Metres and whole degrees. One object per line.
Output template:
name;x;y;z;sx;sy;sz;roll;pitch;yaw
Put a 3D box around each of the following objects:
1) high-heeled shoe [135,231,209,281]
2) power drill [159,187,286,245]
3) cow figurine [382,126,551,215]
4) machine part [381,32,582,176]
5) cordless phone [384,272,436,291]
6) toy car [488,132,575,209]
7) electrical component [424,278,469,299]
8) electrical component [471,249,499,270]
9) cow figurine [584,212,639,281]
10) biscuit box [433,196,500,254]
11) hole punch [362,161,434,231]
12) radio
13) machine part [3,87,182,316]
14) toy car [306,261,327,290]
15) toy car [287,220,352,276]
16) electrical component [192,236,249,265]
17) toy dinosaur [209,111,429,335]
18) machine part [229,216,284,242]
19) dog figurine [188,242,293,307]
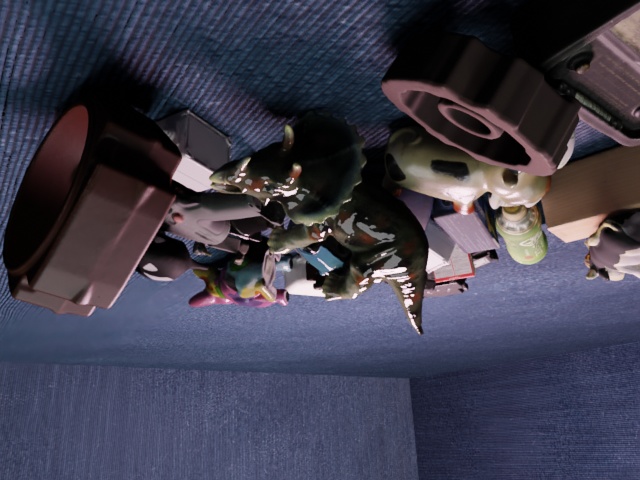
high-heeled shoe;-0.283;0.013;0.822;0.249;0.086;0.145;11;175;31
power drill;-0.164;-0.052;0.746;0.207;0.086;0.231;-14;158;20
cow figurine;0.173;-0.089;0.637;0.195;0.085;0.127;15;157;11
machine part;0.145;-0.125;0.498;0.179;0.056;0.179;29;-177;-1
cordless phone;0.132;0.049;1.076;0.184;0.088;0.146;2;174;33
toy car;0.273;-0.095;0.711;0.074;0.056;0.201;-4;160;4
electrical component;0.258;0.087;1.196;0.115;0.058;0.134;-16;156;27
electrical component;0.279;0.036;1.045;0.119;0.048;0.074;-26;151;27
cow figurine;0.411;0.017;0.750;0.098;0.068;0.167;2;157;4
biscuit box;0.236;-0.036;0.861;0.063;0.059;0.202;-11;158;25
hole punch;0.101;-0.053;0.768;0.142;0.092;0.115;3;155;-3
radio;0.291;-0.168;0.495;0.229;0.073;0.131;15;153;-35
machine part;-0.240;-0.043;0.548;0.087;0.201;0.201;24;103;-40
toy car;0.062;0.042;1.007;0.202;0.089;0.053;-15;160;31
toy car;-0.002;-0.003;0.872;0.103;0.109;0.161;2;159;43
electrical component;-0.177;0.011;0.927;0.102;0.045;0.078;17;173;-40
toy dinosaur;0.055;-0.011;0.671;0.404;0.131;0.192;34;147;-23
machine part;-0.110;-0.025;0.877;0.084;0.039;0.139;24;158;-34
dog figurine;-0.174;0.079;1.062;0.219;0.108;0.191;-7;160;19
